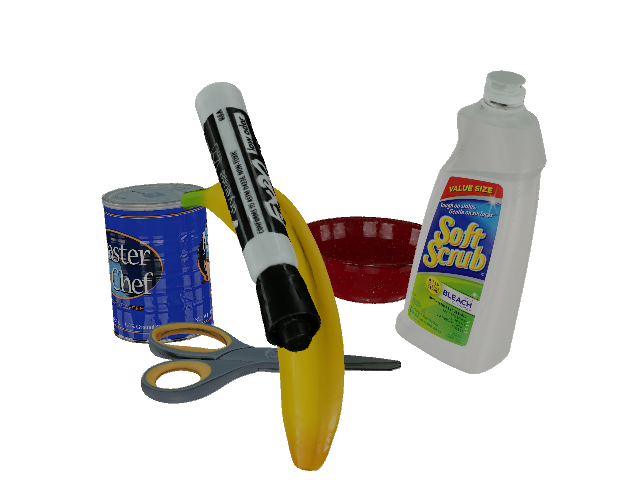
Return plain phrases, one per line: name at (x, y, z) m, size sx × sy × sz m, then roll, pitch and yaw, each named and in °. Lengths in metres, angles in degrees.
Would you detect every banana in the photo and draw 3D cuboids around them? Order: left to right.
banana at (-0.022, 0.032, 0.618) m, size 0.037 × 0.198 × 0.070 m, roll 3°, pitch -39°, yaw -41°

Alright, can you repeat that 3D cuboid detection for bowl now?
bowl at (0.051, 0.023, 1.089) m, size 0.162 × 0.055 × 0.162 m, roll 1°, pitch 17°, yaw -1°

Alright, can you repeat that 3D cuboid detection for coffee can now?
coffee can at (-0.162, 0.021, 1.069) m, size 0.103 × 0.140 × 0.103 m, roll -2°, pitch 14°, yaw 0°

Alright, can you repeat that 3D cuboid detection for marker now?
marker at (-0.023, -0.011, 0.381) m, size 0.020 × 0.121 × 0.020 m, roll -12°, pitch -39°, yaw -10°

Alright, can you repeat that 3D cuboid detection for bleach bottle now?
bleach bottle at (0.125, -0.018, 0.867) m, size 0.103 × 0.251 × 0.067 m, roll 29°, pitch 39°, yaw 35°

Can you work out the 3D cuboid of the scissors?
scissors at (-0.049, 0.101, 0.812) m, size 0.202 × 0.016 × 0.096 m, roll 10°, pitch 36°, yaw 21°
